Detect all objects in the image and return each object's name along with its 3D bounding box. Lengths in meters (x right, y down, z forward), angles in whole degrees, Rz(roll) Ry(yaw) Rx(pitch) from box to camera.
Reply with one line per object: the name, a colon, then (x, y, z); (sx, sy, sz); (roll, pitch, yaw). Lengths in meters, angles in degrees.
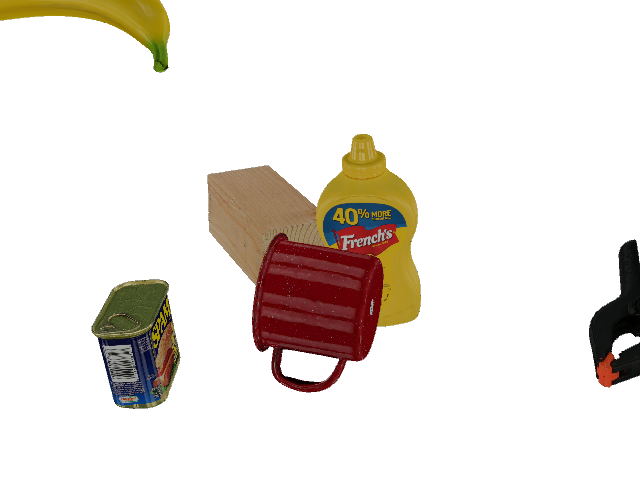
wood block: (-0.068, -0.016, 1.353); (0.090, 0.090, 0.206); (-10, 26, -22)
mustard bottle: (0.045, -0.011, 1.021); (0.096, 0.192, 0.058); (1, 28, 11)
can of meat: (-0.170, 0.098, 1.005); (0.057, 0.084, 0.102); (-4, 25, 8)
clamp: (0.293, 0.063, 0.981); (0.171, 0.039, 0.120); (-35, 39, -26)
mug: (-0.002, 0.057, 0.810); (0.081, 0.117, 0.093); (9, -14, 13)
banana: (-0.193, -0.182, 0.828); (0.198, 0.069, 0.037); (15, -38, 19)
